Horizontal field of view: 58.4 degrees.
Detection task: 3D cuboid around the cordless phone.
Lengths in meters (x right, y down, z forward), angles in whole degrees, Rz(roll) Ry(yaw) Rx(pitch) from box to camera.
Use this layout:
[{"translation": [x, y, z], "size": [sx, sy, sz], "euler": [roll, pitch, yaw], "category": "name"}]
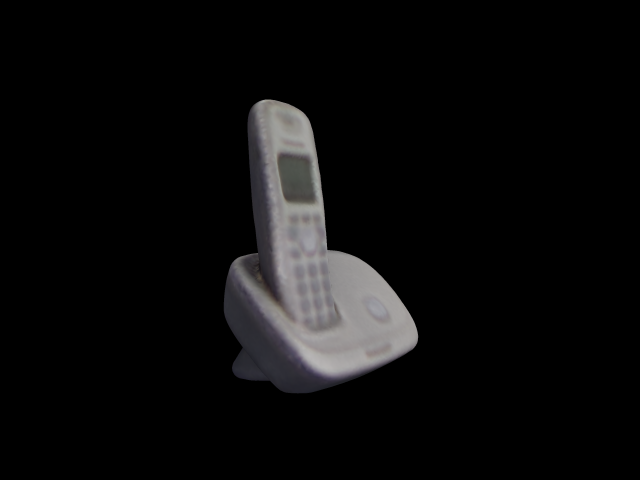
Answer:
[{"translation": [0.004, 0.001, 0.400], "size": [0.093, 0.185, 0.148], "euler": [1, 2, 35], "category": "cordless phone"}]
